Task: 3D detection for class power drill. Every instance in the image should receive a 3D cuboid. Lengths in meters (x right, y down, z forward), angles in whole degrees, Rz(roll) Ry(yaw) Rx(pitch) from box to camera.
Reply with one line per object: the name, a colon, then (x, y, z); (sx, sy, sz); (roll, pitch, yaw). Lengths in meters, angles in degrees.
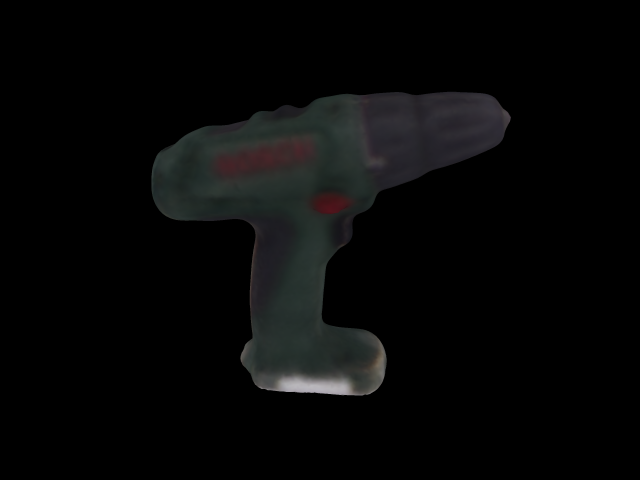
power drill: (0.004, 0.001, 0.400); (0.229, 0.208, 0.075); (2, 24, 5)
